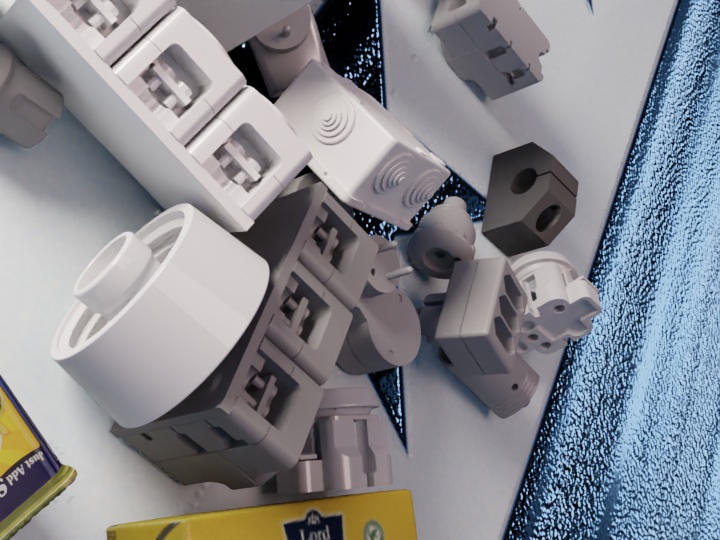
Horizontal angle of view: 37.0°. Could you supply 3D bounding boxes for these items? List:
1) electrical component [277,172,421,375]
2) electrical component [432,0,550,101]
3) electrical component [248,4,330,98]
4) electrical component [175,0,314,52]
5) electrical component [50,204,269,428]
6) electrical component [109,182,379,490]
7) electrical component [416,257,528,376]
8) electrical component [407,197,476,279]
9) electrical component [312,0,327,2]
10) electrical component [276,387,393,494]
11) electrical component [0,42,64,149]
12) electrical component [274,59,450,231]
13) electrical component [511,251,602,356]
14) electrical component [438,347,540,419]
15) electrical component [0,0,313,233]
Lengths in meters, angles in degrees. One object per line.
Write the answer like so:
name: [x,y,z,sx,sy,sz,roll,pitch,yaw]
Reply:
electrical component: [0.000,0.000,0.671,0.138,0.074,0.052,59,42,-16]
electrical component: [0.103,-0.187,0.869,0.089,0.056,0.050,42,49,-32]
electrical component: [-0.050,-0.153,0.672,0.079,0.043,0.077,-150,-141,-84]
electrical component: [-0.081,-0.172,0.607,0.078,0.113,0.057,26,55,-41]
electrical component: [-0.104,0.016,0.524,0.060,0.108,0.108,44,47,-22]
electrical component: [-0.056,0.037,0.581,0.061,0.089,0.150,46,47,-29]
electrical component: [0.067,0.033,0.734,0.047,0.077,0.065,55,41,-40]
electrical component: [0.063,-0.027,0.777,0.048,0.048,0.062,49,39,-26]
electrical component: [0.005,-0.238,0.701,0.061,0.150,0.089,45,47,-28]
electrical component: [-0.016,0.100,0.632,0.078,0.058,0.057,7,75,-47]
electrical component: [-0.175,-0.086,0.528,0.046,0.040,0.040,37,51,-43]
electrical component: [0.000,-0.077,0.663,0.099,0.048,0.100,47,14,26]
electrical component: [0.144,0.023,0.833,0.058,0.078,0.057,38,32,-35]
electrical component: [0.098,0.074,0.781,0.081,0.043,0.043,44,48,-30]
electrical component: [-0.103,-0.093,0.549,0.150,0.089,0.061,48,70,-19]
